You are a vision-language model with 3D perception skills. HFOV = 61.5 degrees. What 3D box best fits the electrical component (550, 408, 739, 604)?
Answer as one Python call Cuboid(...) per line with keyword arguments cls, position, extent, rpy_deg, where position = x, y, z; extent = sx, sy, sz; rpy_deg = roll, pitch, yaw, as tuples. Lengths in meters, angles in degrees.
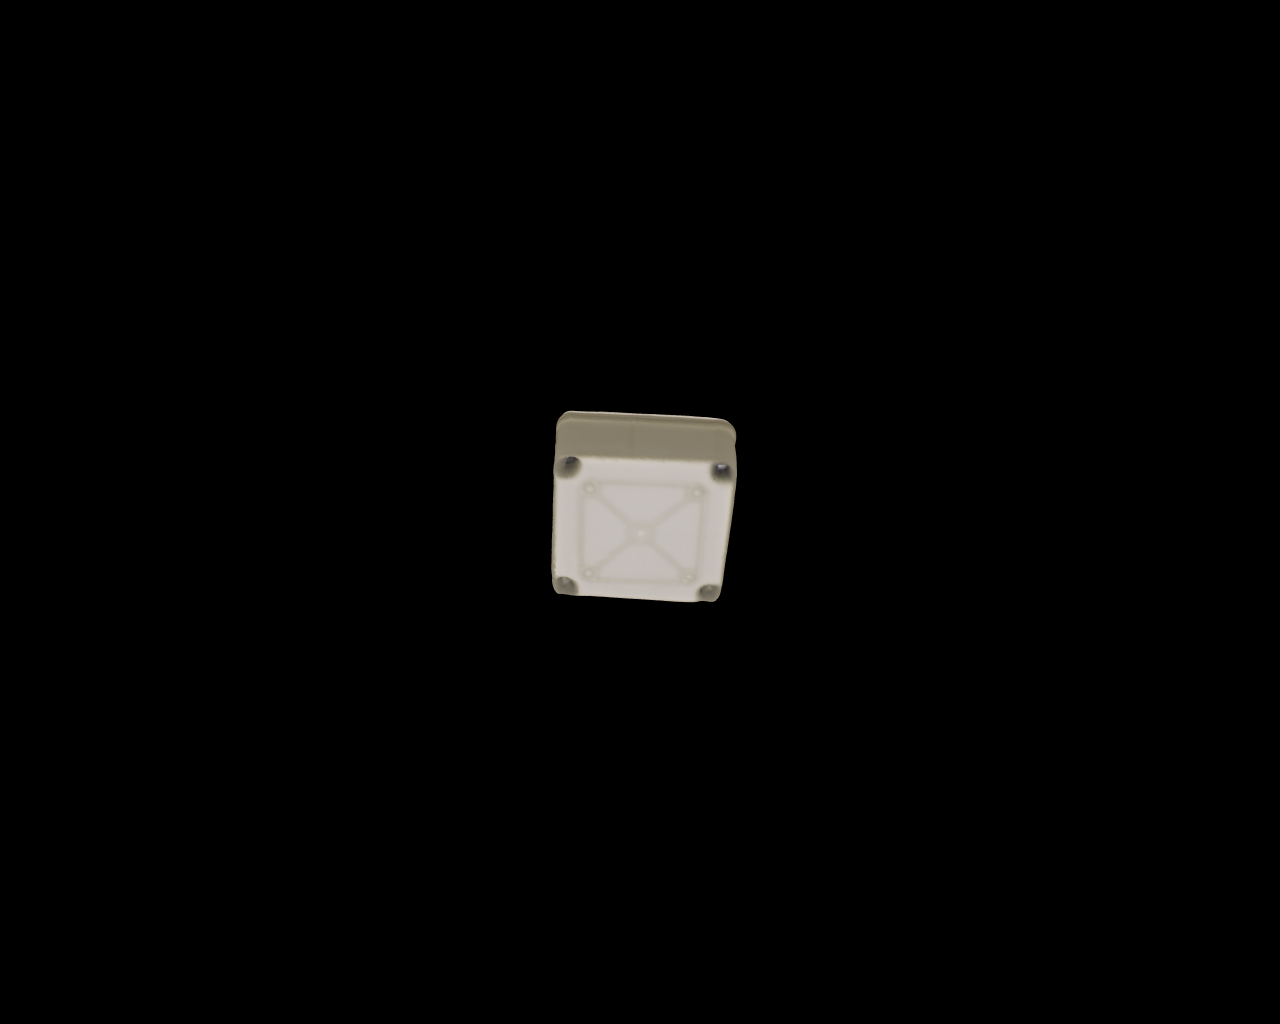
Cuboid(cls="electrical component", position=(0.001, -0.003, 0.650), extent=(0.109, 0.108, 0.056), rpy_deg=(3, 35, -2))
